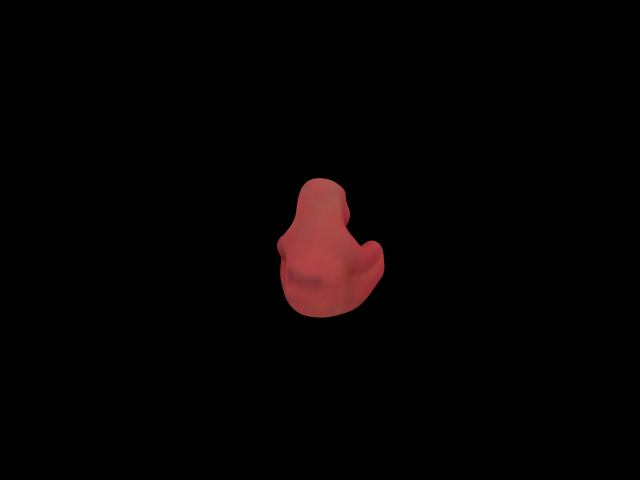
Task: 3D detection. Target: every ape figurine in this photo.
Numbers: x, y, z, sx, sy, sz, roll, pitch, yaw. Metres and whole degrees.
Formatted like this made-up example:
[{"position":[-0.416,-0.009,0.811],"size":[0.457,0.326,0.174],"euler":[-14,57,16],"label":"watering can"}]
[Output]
[{"position":[0.004,0.001,0.400],"size":[0.077,0.092,0.076],"euler":[13,26,29],"label":"ape figurine"}]
